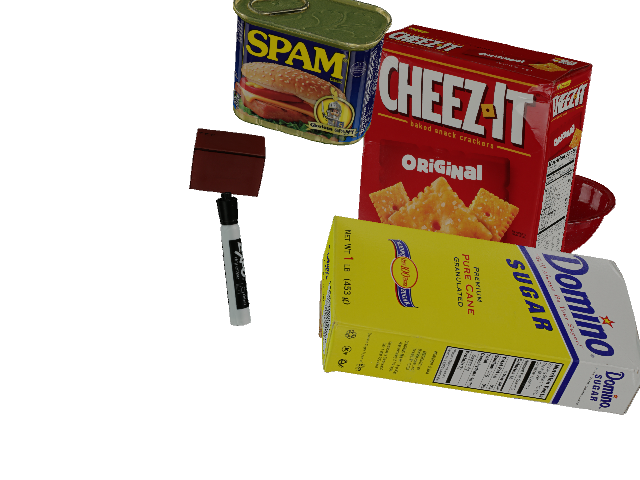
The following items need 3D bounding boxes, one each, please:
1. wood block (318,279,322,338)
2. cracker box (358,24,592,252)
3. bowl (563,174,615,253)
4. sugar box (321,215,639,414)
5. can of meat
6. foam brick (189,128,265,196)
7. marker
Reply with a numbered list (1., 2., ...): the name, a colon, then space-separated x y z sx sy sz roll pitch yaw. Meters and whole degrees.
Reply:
1. wood block: 0.066 0.064 1.538 0.091 0.090 0.206 7 22 12
2. cracker box: 0.115 -0.049 0.859 0.164 0.214 0.071 20 31 32
3. bowl: 0.209 -0.022 1.066 0.162 0.055 0.162 -1 23 0
4. sugar box: 0.089 0.041 0.610 0.176 0.048 0.093 7 41 -5
5. can of meat: -0.009 -0.118 0.721 0.102 0.084 0.057 17 41 12
6. foam brick: -0.101 -0.086 1.170 0.078 0.051 0.053 7 29 -5
7. marker: -0.078 0.016 0.959 0.020 0.121 0.020 -5 11 1
